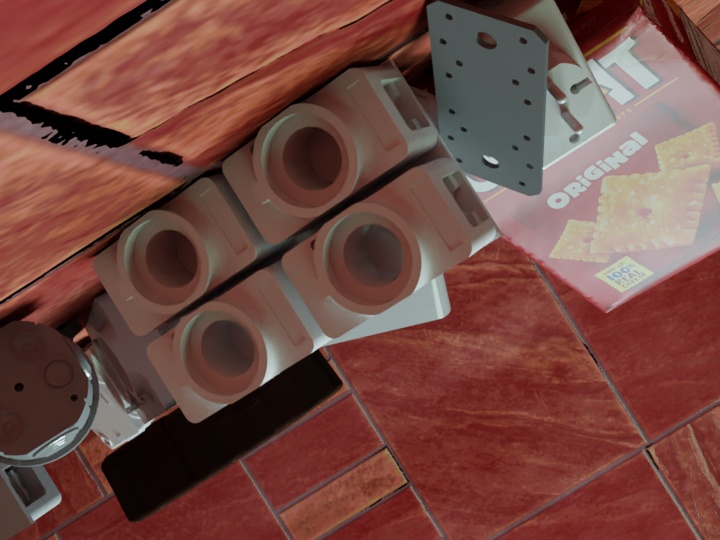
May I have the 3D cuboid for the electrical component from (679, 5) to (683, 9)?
[{"bbox_3d":[0.151,-0.160,0.695,0.100,0.048,0.100,-33,179,30],"label":"electrical component"}]

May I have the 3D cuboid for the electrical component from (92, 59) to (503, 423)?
[{"bbox_3d":[-0.038,-0.010,0.553,0.186,0.105,0.060,-33,179,24],"label":"electrical component"}]

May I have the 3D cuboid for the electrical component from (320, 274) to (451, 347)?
[{"bbox_3d":[0.000,0.000,0.742,0.113,0.057,0.078,-13,-145,3],"label":"electrical component"}]

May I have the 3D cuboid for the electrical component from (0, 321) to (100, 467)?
[{"bbox_3d":[-0.189,0.069,0.605,0.080,0.080,0.051,-32,174,-16],"label":"electrical component"}]

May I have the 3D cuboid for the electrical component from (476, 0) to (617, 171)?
[{"bbox_3d":[0.091,-0.090,0.530,0.047,0.083,0.075,-33,-149,8],"label":"electrical component"}]

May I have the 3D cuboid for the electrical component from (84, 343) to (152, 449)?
[{"bbox_3d":[-0.222,0.108,0.957,0.048,0.099,0.100,-47,-172,-35],"label":"electrical component"}]

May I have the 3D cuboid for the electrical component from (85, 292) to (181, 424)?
[{"bbox_3d":[-0.156,0.059,0.791,0.062,0.089,0.150,-32,179,-20],"label":"electrical component"}]

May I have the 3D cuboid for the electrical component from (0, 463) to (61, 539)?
[{"bbox_3d":[-0.310,0.164,0.729,0.186,0.105,0.060,-32,179,10],"label":"electrical component"}]

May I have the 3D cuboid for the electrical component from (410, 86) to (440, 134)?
[{"bbox_3d":[0.013,-0.052,0.594,0.059,0.054,0.095,-30,142,-66],"label":"electrical component"}]
